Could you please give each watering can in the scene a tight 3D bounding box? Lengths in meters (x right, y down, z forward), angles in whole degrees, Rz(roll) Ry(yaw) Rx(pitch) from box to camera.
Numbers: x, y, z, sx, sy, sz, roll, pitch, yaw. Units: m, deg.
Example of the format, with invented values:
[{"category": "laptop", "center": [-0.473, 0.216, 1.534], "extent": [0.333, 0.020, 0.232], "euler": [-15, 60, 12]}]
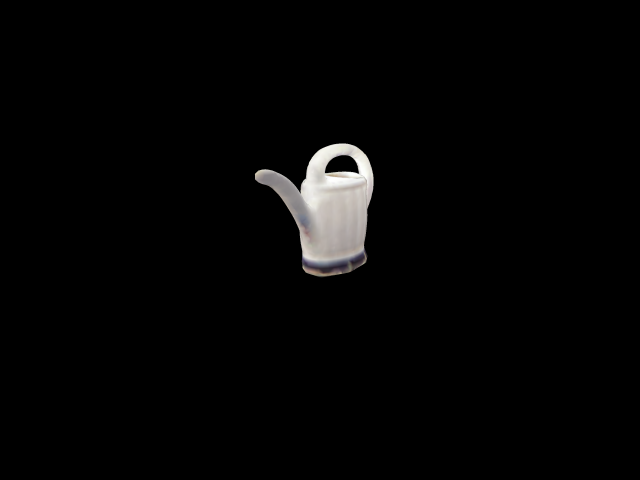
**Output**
[{"category": "watering can", "center": [0.003, -0.043, 0.850], "extent": [0.104, 0.222, 0.351], "euler": [8, 16, 30]}]
